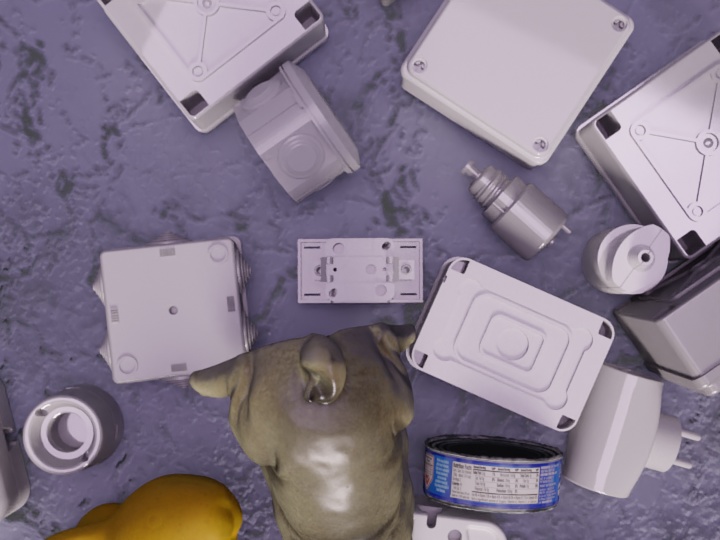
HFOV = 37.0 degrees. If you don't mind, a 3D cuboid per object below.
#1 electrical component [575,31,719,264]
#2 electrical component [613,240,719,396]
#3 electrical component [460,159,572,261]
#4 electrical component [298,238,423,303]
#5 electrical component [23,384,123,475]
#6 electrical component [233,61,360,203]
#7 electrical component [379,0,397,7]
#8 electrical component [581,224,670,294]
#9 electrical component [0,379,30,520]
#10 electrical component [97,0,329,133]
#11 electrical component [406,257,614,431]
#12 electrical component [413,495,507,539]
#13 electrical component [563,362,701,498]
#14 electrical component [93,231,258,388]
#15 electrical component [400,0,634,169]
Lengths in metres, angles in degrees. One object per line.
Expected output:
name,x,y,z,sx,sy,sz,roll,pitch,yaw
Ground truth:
electrical component,0.214,-0.077,0.686,0.109,0.056,0.108,-35,89,0
electrical component,0.223,0.020,0.657,0.109,0.109,0.056,-35,91,0
electrical component,0.098,-0.041,0.693,0.078,0.040,0.040,42,89,1
electrical component,0.000,0.000,0.682,0.081,0.064,0.042,-1,88,1
electrical component,-0.184,0.103,0.688,0.055,0.047,0.055,0,89,0
electrical component,-0.039,-0.086,0.676,0.051,0.080,0.080,-34,89,5
electrical component,0.026,-0.229,0.694,0.076,0.047,0.083,-32,89,0
electrical component,0.168,-0.006,0.672,0.043,0.081,0.043,0,89,0
electrical component,-0.253,0.115,0.682,0.054,0.059,0.095,-15,89,0
electrical component,-0.094,-0.164,0.689,0.109,0.056,0.108,-38,89,-1
electrical component,0.093,0.046,0.683,0.113,0.057,0.078,24,89,1
electrical component,0.041,0.175,0.680,0.095,0.059,0.053,7,89,1
electrical component,0.178,0.106,0.688,0.079,0.044,0.077,16,93,-5
electrical component,-0.117,0.025,0.686,0.100,0.048,0.099,-6,89,-4
electrical component,0.098,-0.138,0.688,0.109,0.056,0.108,33,89,1
